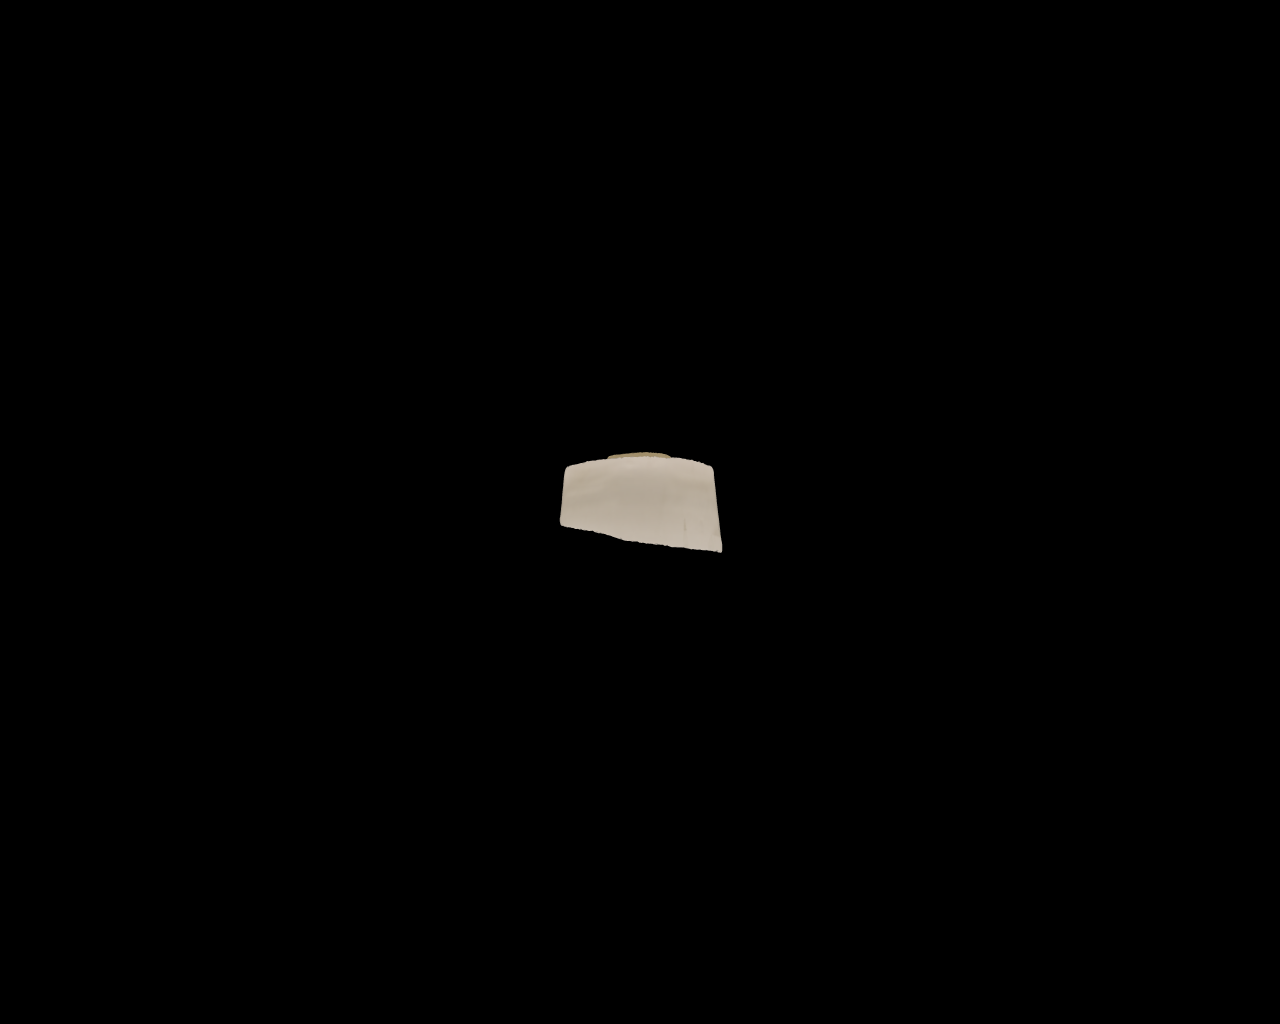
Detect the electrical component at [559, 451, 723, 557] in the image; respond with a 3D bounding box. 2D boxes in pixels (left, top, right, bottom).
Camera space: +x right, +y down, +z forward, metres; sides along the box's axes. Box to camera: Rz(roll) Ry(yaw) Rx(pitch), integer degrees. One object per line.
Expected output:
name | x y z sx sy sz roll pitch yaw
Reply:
electrical component | 0.001 -0.003 0.650 0.099 0.064 0.099 0 -7 0
